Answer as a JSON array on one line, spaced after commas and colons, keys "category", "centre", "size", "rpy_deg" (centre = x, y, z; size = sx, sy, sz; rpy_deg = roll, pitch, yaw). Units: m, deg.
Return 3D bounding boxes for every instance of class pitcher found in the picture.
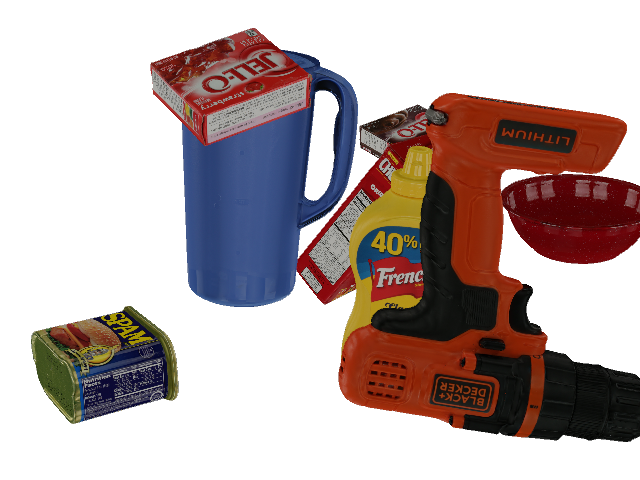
[{"category": "pitcher", "centre": [-0.062, -0.063, 1.034], "size": [0.144, 0.243, 0.149], "rpy_deg": [-10, 23, -33]}]

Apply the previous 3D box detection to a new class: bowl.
[{"category": "bowl", "centre": [0.265, -0.019, 1.102], "size": [0.162, 0.055, 0.162], "rpy_deg": [-2, 23, 0]}]

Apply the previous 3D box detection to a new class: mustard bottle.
[{"category": "mustard bottle", "centre": [0.070, 0.021, 0.833], "size": [0.096, 0.192, 0.058], "rpy_deg": [7, 20, 10]}]

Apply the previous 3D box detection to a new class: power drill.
[{"category": "power drill", "centre": [0.113, 0.019, 0.594], "size": [0.184, 0.188, 0.057], "rpy_deg": [9, 9, -5]}]

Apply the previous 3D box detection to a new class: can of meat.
[{"category": "can of meat", "centre": [-0.172, 0.097, 0.843], "size": [0.083, 0.057, 0.102], "rpy_deg": [-13, 22, -30]}]

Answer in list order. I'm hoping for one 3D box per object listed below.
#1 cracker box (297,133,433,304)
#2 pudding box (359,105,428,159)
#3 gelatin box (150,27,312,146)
[{"category": "cracker box", "centre": [0.085, -0.033, 1.247], "size": [0.163, 0.072, 0.214], "rpy_deg": [-22, -23, -49]}, {"category": "pudding box", "centre": [0.123, -0.142, 1.465], "size": [0.113, 0.039, 0.090], "rpy_deg": [-25, 40, -29]}, {"category": "gelatin box", "centre": [-0.062, -0.108, 0.739], "size": [0.089, 0.030, 0.073], "rpy_deg": [-24, 49, -25]}]
